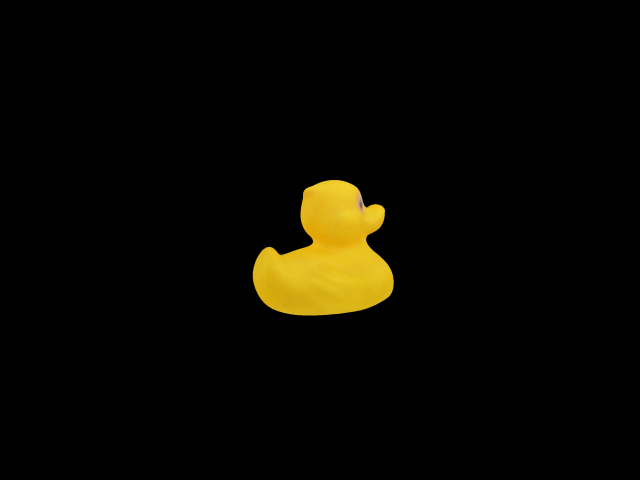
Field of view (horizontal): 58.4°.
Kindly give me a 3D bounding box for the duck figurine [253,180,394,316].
[{"bbox_3d":[0.004,0.001,0.400,0.105,0.086,0.077,-7,15,-26],"label":"duck figurine"}]
